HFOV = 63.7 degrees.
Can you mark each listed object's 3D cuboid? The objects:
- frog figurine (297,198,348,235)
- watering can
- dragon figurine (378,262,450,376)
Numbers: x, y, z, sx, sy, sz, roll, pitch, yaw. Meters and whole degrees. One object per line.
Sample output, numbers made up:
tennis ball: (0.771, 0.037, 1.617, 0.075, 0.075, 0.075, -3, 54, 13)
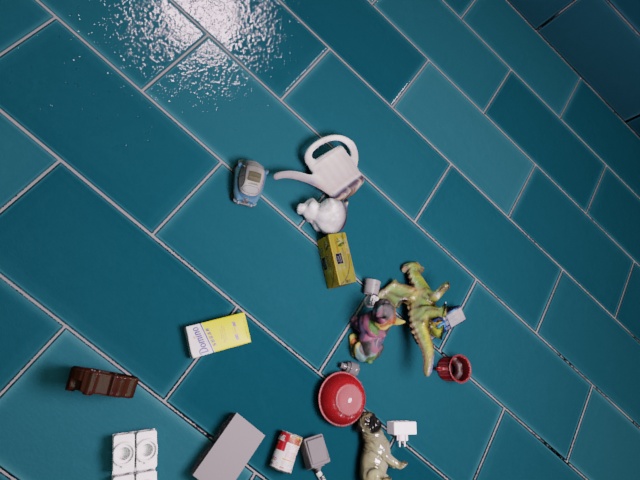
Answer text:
frog figurine: (0.005, -0.086, 1.704, 0.159, 0.134, 0.125, 10, 55, -23)
watering can: (0.017, -0.225, 1.766, 0.352, 0.103, 0.224, -37, 93, -29)
dragon figurine: (0.305, 0.237, 1.740, 0.243, 0.119, 0.419, 12, 53, 18)
